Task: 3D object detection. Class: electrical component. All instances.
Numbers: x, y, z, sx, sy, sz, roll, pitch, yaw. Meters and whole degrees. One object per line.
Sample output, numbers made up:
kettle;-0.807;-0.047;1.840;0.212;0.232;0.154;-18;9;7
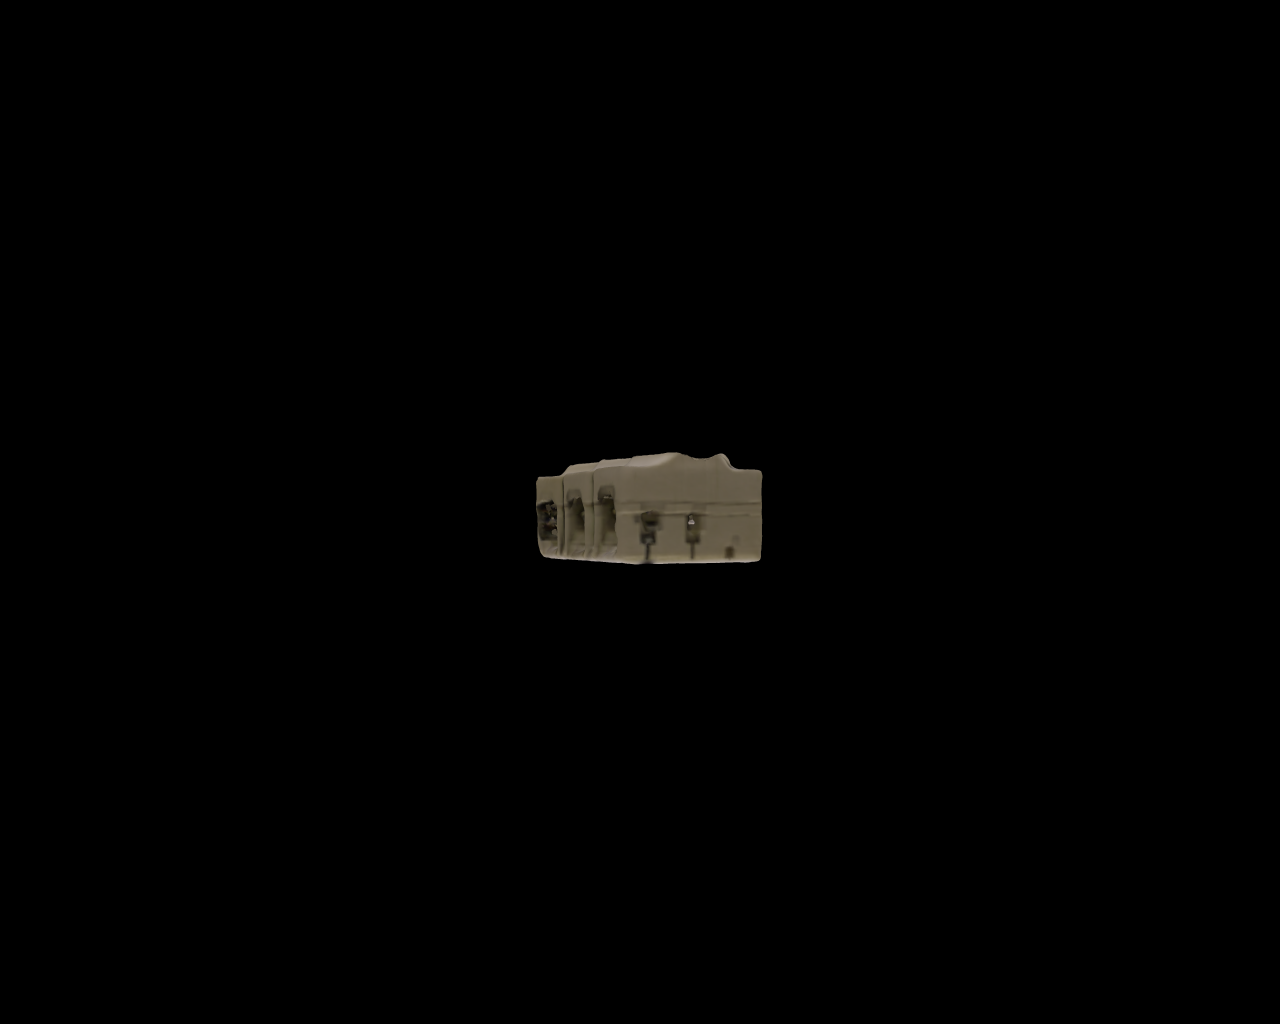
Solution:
electrical component;0.001;-0.003;0.650;0.089;0.061;0.150;0;0;-24
